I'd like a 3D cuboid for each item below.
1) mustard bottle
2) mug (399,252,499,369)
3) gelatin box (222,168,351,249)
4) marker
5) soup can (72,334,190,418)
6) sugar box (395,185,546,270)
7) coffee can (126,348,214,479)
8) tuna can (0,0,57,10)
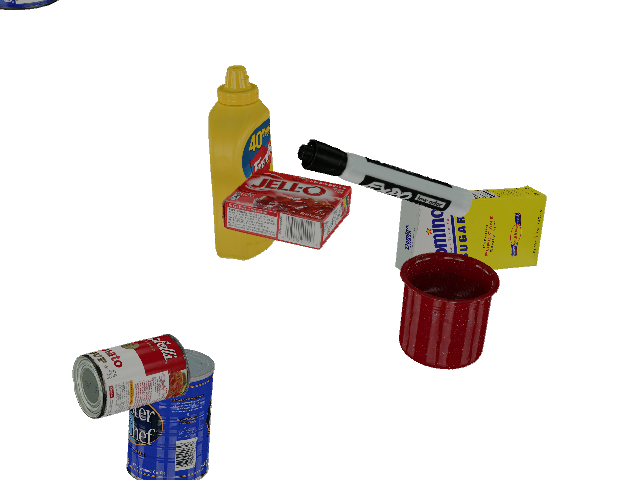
[{"bbox_3d":[-0.080,-0.083,1.088,0.058,0.192,0.096,7,27,19],"label":"mustard bottle"},{"bbox_3d":[0.116,0.062,1.023,0.093,0.081,0.117,-2,29,-11],"label":"mug"},{"bbox_3d":[-0.028,-0.029,0.892,0.089,0.030,0.073,13,29,17],"label":"gelatin box"},{"bbox_3d":[0.040,-0.038,0.660,0.121,0.020,0.020,16,-7,-26],"label":"marker"},{"bbox_3d":[-0.196,0.140,1.102,0.102,0.068,0.069,-11,7,-38],"label":"soup can"},{"bbox_3d":[0.177,-0.011,1.254,0.176,0.093,0.048,-6,21,-26],"label":"sugar box"},{"bbox_3d":[-0.185,0.215,1.312,0.103,0.140,0.103,4,14,-1],"label":"coffee can"},{"bbox_3d":[-0.247,-0.216,0.852,0.086,0.034,0.086,5,35,-4],"label":"tuna can"}]
